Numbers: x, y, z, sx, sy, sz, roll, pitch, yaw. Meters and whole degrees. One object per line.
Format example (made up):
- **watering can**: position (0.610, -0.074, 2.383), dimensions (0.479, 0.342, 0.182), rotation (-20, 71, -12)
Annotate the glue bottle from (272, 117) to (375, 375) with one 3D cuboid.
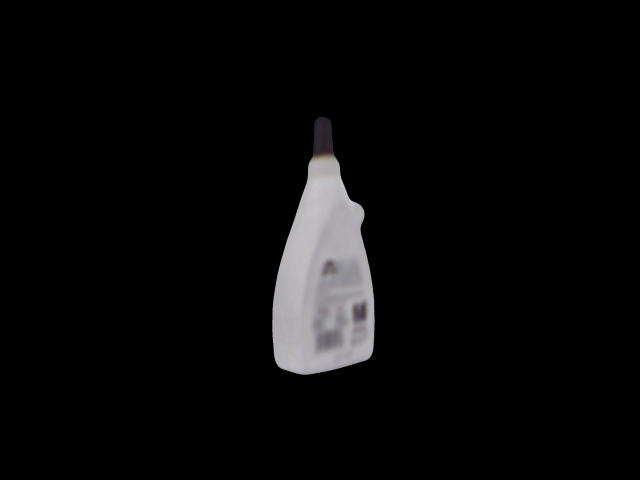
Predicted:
- **glue bottle**: position (0.004, 0.001, 0.400), dimensions (0.078, 0.173, 0.037), rotation (-2, 3, -43)
